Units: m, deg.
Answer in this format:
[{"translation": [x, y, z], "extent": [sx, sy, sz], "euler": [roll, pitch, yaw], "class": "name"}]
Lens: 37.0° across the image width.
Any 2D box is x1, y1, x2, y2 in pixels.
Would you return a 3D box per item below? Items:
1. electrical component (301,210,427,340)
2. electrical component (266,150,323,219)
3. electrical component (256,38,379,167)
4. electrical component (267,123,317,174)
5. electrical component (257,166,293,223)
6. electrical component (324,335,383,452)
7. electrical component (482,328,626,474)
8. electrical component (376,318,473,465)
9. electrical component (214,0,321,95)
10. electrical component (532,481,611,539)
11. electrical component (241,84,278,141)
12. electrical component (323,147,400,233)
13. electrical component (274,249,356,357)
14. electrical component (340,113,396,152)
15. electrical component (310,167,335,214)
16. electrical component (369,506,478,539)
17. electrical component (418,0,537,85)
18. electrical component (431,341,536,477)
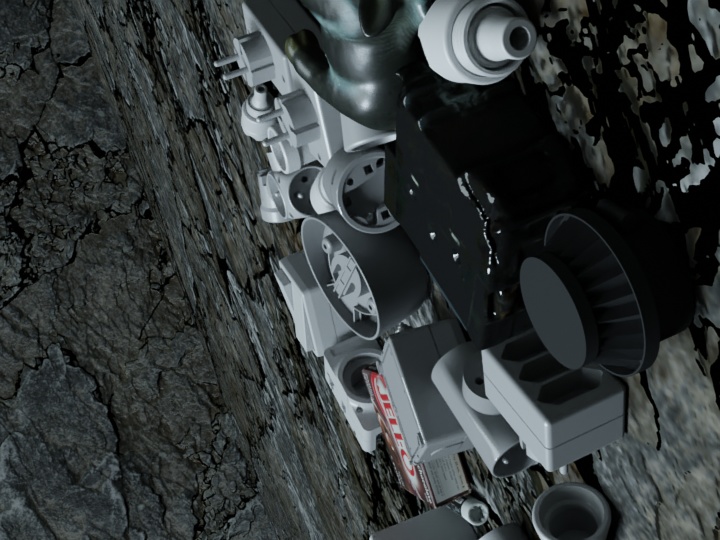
[{"translation": [0.000, 0.000, 0.778], "extent": [0.099, 0.064, 0.099], "euler": [33, 135, 41], "class": "electrical component"}, {"translation": [-0.057, -0.088, 0.925], "extent": [0.077, 0.044, 0.079], "euler": [-154, 44, -70], "class": "electrical component"}, {"translation": [-0.035, -0.108, 0.745], "extent": [0.047, 0.076, 0.083], "euler": [49, 157, 52], "class": "electrical component"}, {"translation": [-0.045, -0.102, 0.852], "extent": [0.040, 0.046, 0.040], "euler": [60, 164, 29], "class": "electrical component"}, {"translation": [-0.079, -0.074, 1.039], "extent": [0.040, 0.040, 0.046], "euler": [-137, 34, -59], "class": "electrical component"}, {"translation": [0.007, 0.107, 0.969], "extent": [0.089, 0.050, 0.055], "euler": [60, 165, 28], "class": "electrical component"}, {"translation": [0.103, 0.077, 0.573], "extent": [0.065, 0.047, 0.076], "euler": [52, 159, 47], "class": "electrical component"}, {"translation": [0.053, 0.078, 0.747], "extent": [0.061, 0.061, 0.096], "euler": [103, 150, -67], "class": "electrical component"}, {"translation": [-0.070, -0.159, 0.796], "extent": [0.083, 0.076, 0.047], "euler": [56, 162, 40], "class": "electrical component"}, {"translation": [0.126, 0.160, 0.630], "extent": [0.044, 0.044, 0.065], "euler": [53, 165, 46], "class": "electrical component"}, {"translation": [-0.091, -0.147, 0.982], "extent": [0.035, 0.035, 0.061], "euler": [62, 162, 22], "class": "electrical component"}, {"translation": [0.005, -0.057, 0.722], "extent": [0.047, 0.055, 0.055], "euler": [-135, 26, -66], "class": "electrical component"}, {"translation": [-0.036, 0.033, 0.992], "extent": [0.061, 0.061, 0.096], "euler": [51, 159, 48], "class": "electrical component"}, {"translation": [0.002, -0.112, 0.676], "extent": [0.044, 0.044, 0.065], "euler": [165, 88, -76], "class": "electrical component"}, {"translation": [-0.013, -0.063, 0.807], "extent": [0.040, 0.040, 0.078], "euler": [66, 166, 6], "class": "electrical component"}, {"translation": [0.059, 0.256, 0.907], "extent": [0.099, 0.100, 0.048], "euler": [61, 152, 26], "class": "electrical component"}, {"translation": [0.056, -0.104, 0.480], "extent": [0.062, 0.043, 0.043], "euler": [31, 141, 65], "class": "electrical component"}, {"translation": [0.081, 0.075, 0.659], "extent": [0.077, 0.043, 0.079], "euler": [57, 162, 35], "class": "electrical component"}]
